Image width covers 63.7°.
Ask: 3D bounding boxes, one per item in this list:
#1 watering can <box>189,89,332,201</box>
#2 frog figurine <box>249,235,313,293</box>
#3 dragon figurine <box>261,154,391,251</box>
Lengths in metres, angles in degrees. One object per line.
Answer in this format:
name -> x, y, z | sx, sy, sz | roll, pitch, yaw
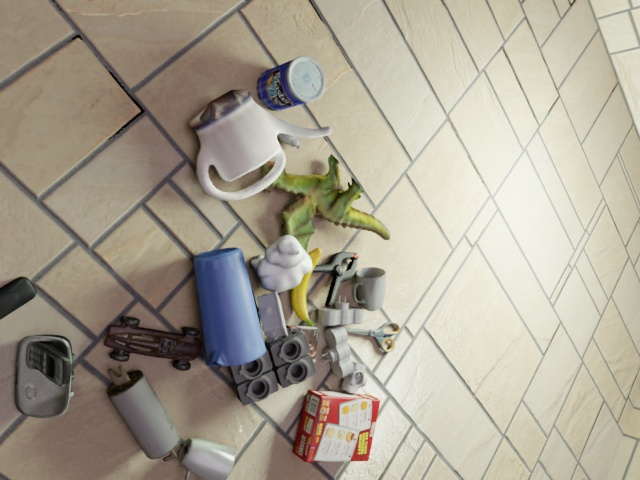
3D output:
watering can -> -0.143, -0.239, 1.164 | 0.352, 0.104, 0.221 | -38, 112, -22
frog figurine -> -0.076, 0.055, 1.183 | 0.137, 0.158, 0.124 | 5, 75, -30
dragon figurine -> 0.004, -0.066, 1.308 | 0.244, 0.123, 0.405 | -44, 115, -8
